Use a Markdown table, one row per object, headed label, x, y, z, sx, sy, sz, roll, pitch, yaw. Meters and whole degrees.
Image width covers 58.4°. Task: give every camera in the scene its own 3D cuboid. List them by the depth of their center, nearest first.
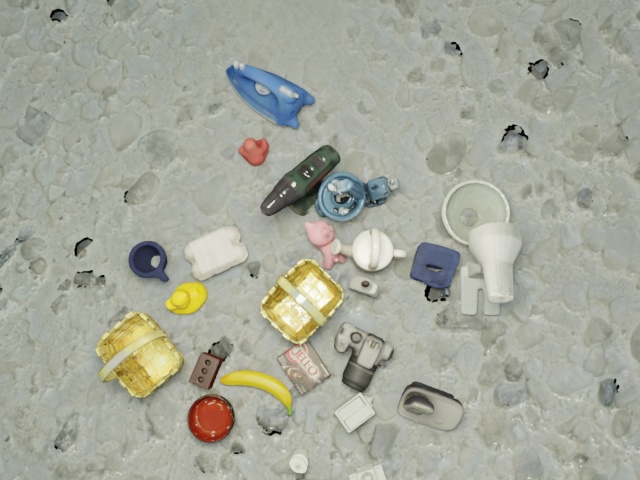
| label | x | y | z | sx | sy | sz | roll | pitch | yaw |
| --- | --- | --- | --- | --- | --- | --- | --- | --- | --- |
| camera | 0.091 | 0.285 | 1.379 | 0.143 | 0.101 | 0.137 | 25 | 84 | 5 |

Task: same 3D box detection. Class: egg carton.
| label | x | y | z | sx | sy | sz | roll | pitch | yaw |
| --- | --- | --- | --- | --- | --- | --- | --- | --- | --- |
| egg carton | -0.262 | 0.031 | 1.442 | 0.150 | 0.069 | 0.107 | -26 | 82 | -2 |

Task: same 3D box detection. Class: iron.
| label | x | y | z | sx | sy | sz | roll | pitch | yaw |
| --- | --- | --- | --- | --- | --- | --- | --- | --- | --- |
| iron | -0.146 | -0.397 | 1.462 | 0.258 | 0.141 | 0.119 | 30 | 84 | 6 |

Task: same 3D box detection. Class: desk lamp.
| label | x | y | z | sx | sy | sz | roll | pitch | yaw |
| --- | --- | --- | --- | --- | --- | --- | --- | --- | --- |
| desk lamp | 0.401 | 0.073 | 1.341 | 0.118 | 0.213 | 0.203 | 0 | 82 | 2 |

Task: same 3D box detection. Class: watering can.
| label | x | y | z | sx | sy | sz | roll | pitch | yaw |
| --- | --- | --- | --- | --- | --- | --- | --- | --- | --- |
| watering can | 0.117 | 0.028 | 1.367 | 0.173 | 0.194 | 0.101 | -17 | 82 | 0 |

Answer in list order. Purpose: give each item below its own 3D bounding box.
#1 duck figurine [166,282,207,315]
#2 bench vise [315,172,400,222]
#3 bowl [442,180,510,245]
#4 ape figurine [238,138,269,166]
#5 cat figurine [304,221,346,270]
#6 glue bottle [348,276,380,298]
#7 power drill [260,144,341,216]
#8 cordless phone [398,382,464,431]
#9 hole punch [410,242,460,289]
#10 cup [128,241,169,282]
| label | x | y | z | sx | sy | sz | roll | pitch | yaw |
| --- | --- | --- | --- | --- | --- | --- | --- | --- | --- |
| duck figurine | -0.334 | 0.143 | 1.421 | 0.104 | 0.086 | 0.077 | -28 | 82 | -2 |
| bench vise | 0.083 | -0.128 | 1.377 | 0.207 | 0.220 | 0.121 | -32 | 82 | -2 |
| bowl | 0.382 | -0.063 | 1.431 | 0.167 | 0.075 | 0.167 | 0 | 82 | 2 |
| ape figurine | -0.172 | -0.234 | 1.465 | 0.077 | 0.092 | 0.076 | -1 | 82 | 2 |
| cat figurine | 0.013 | 0.005 | 1.412 | 0.067 | 0.118 | 0.128 | -29 | 82 | -2 |
| glue bottle | 0.108 | 0.110 | 1.366 | 0.078 | 0.173 | 0.037 | 21 | 83 | 5 |
| power drill | -0.044 | -0.126 | 1.387 | 0.075 | 0.208 | 0.230 | 44 | 86 | 7 |
| cordless phone | 0.260 | 0.392 | 1.316 | 0.147 | 0.185 | 0.094 | 15 | 83 | 4 |
| hole punch | 0.283 | 0.064 | 1.408 | 0.108 | 0.091 | 0.101 | 16 | 83 | 4 |
| cup | -0.409 | 0.062 | 1.430 | 0.092 | 0.095 | 0.117 | -44 | 83 | -4 |
